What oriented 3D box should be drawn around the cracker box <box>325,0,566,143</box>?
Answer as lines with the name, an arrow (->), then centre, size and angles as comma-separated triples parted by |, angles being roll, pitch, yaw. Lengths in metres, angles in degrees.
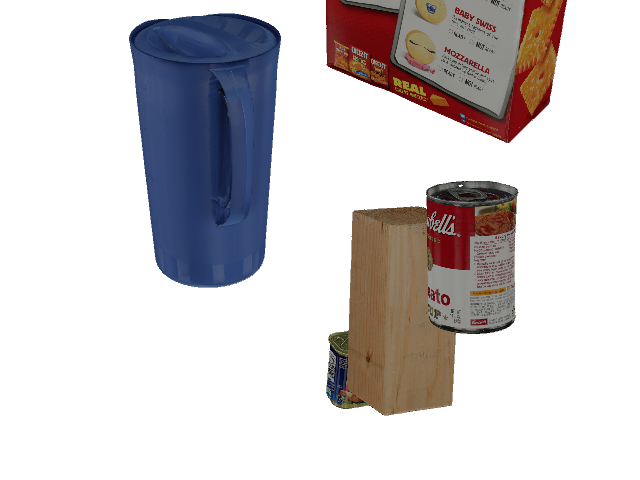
cracker box -> 0.086, -0.193, 0.730 | 0.164, 0.214, 0.072 | 28, 51, 27

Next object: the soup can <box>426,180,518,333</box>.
soup can -> 0.114, 0.012, 0.805 | 0.068, 0.102, 0.068 | -2, 16, 0

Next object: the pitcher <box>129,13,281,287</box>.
pitcher -> -0.101, -0.076, 0.986 | 0.145, 0.243, 0.149 | 13, 32, 18

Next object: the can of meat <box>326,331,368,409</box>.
can of meat -> 0.059, 0.165, 1.377 | 0.102, 0.084, 0.057 | -5, 26, -21

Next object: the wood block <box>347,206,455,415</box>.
wood block -> 0.089, 0.073, 1.162 | 0.090, 0.206, 0.091 | -4, 14, -26
